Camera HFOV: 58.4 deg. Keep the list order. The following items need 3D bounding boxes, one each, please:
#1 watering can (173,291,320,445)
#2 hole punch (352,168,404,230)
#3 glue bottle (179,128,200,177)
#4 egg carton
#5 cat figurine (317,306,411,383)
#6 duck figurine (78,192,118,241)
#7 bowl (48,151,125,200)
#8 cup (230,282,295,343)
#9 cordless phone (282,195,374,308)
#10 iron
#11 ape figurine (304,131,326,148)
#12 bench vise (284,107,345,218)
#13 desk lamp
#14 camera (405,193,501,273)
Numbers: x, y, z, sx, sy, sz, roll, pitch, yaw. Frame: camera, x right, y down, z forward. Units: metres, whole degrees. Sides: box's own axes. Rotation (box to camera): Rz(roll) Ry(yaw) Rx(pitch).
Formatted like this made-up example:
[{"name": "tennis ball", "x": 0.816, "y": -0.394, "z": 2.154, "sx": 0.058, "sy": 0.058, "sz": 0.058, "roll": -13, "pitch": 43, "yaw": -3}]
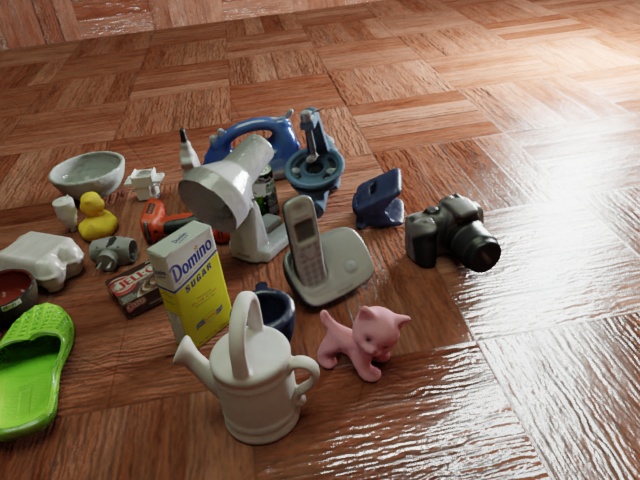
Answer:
[{"name": "watering can", "x": -0.091, "y": 0.151, "z": 0.701, "sx": 0.173, "sy": 0.194, "sz": 0.100, "roll": -12, "pitch": 34, "yaw": -8}, {"name": "hole punch", "x": 0.113, "y": -0.083, "z": 1.113, "sx": 0.101, "sy": 0.091, "sz": 0.108, "roll": -1, "pitch": 34, "yaw": 8}, {"name": "glue bottle", "x": -0.272, "y": -0.153, "z": 1.206, "sx": 0.037, "sy": 0.173, "sz": 0.078, "roll": -8, "pitch": 34, "yaw": -2}, {"name": "egg carton", "x": -0.513, "y": 0.039, "z": 1.051, "sx": 0.150, "sy": 0.069, "sz": 0.107, "roll": 7, "pitch": 36, "yaw": 19}, {"name": "cat figurine", "x": 0.056, "y": 0.127, "z": 0.783, "sx": 0.127, "sy": 0.118, "sz": 0.067, "roll": 11, "pitch": 37, "yaw": 24}, {"name": "duck figurine", "x": -0.460, "y": -0.054, "z": 1.167, "sx": 0.077, "sy": 0.086, "sz": 0.104, "roll": -11, "pitch": 34, "yaw": -7}, {"name": "bowl", "x": -0.522, "y": -0.137, "z": 1.311, "sx": 0.167, "sy": 0.075, "sz": 0.167, "roll": -4, "pitch": 34, "yaw": 3}, {"name": "cup", "x": -0.078, "y": 0.125, "z": 0.828, "sx": 0.091, "sy": 0.095, "sz": 0.117, "roll": -9, "pitch": 34, "yaw": -4}, {"name": "cordless phone", "x": 0.008, "y": 0.003, "z": 0.915, "sx": 0.148, "sy": 0.185, "sz": 0.093, "roll": -27, "pitch": 39, "yaw": -27}, {"name": "iron", "x": -0.164, "y": -0.212, "z": 1.305, "sx": 0.258, "sy": 0.142, "sz": 0.118, "roll": -13, "pitch": 34, "yaw": -11}, {"name": "ape figurine", "x": -0.002, "y": -0.215, "z": 1.329, "sx": 0.076, "sy": 0.092, "sz": 0.077, "roll": -22, "pitch": 37, "yaw": -22}, {"name": "bench vise", "x": -0.017, "y": -0.180, "z": 1.162, "sx": 0.121, "sy": 0.220, "sz": 0.207, "roll": -8, "pitch": 34, "yaw": -2}, {"name": "desk lamp", "x": -0.136, "y": -0.066, "z": 1.017, "sx": 0.117, "sy": 0.214, "sz": 0.204, "roll": 16, "pitch": 40, "yaw": 30}, {"name": "camera", "x": 0.232, "y": -0.008, "z": 0.972, "sx": 0.143, "sy": 0.101, "sz": 0.136, "roll": -15, "pitch": 34, "yaw": -12}]
